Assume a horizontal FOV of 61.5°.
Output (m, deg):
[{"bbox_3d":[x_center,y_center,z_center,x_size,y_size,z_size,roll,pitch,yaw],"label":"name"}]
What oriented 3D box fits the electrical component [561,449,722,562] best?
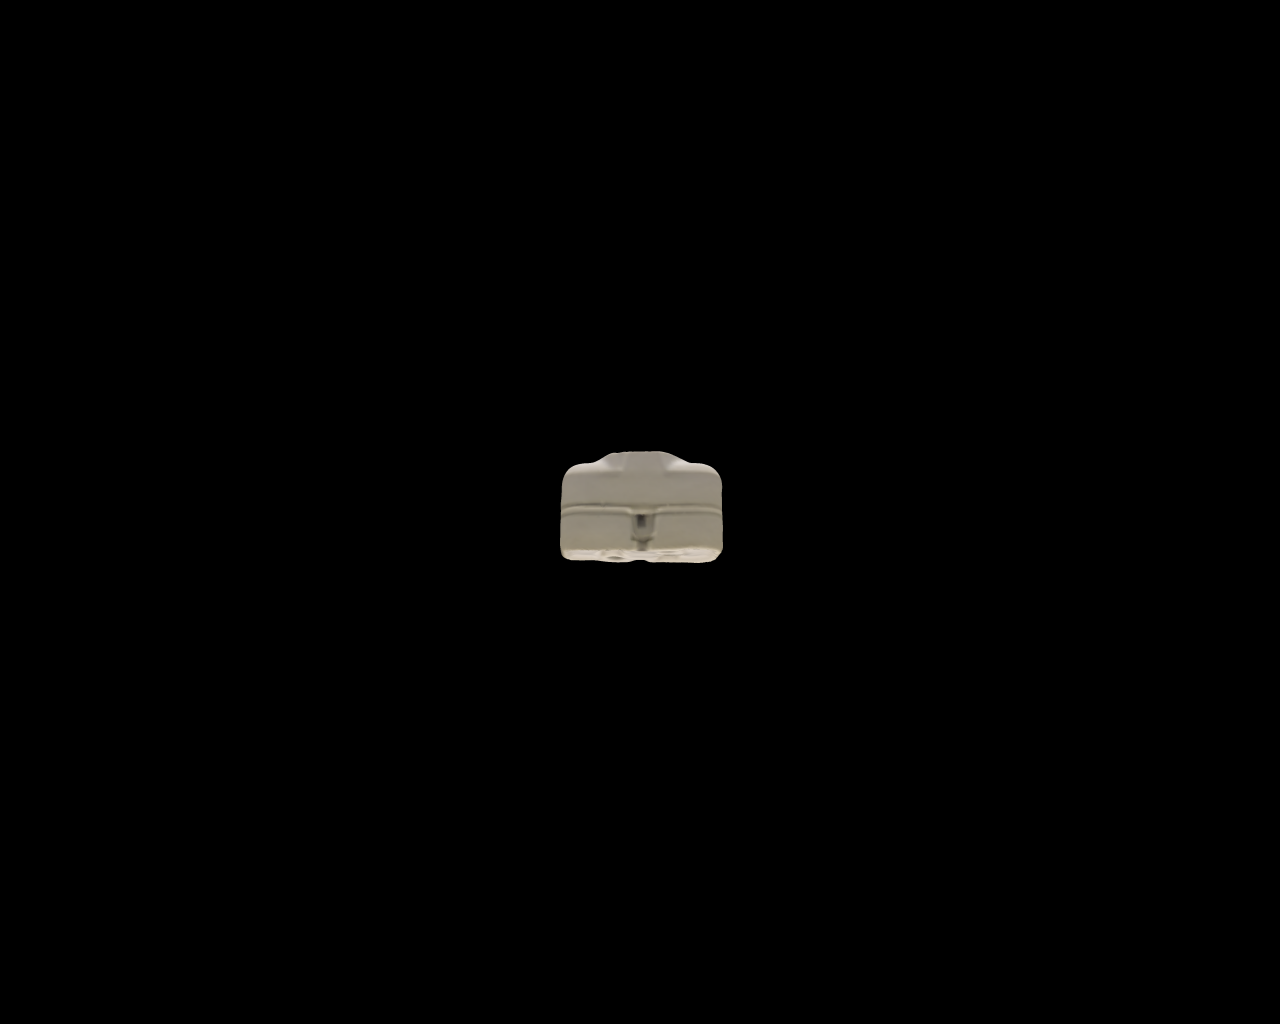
[{"bbox_3d":[0.001,-0.003,0.650,0.095,0.059,0.053,0,-11,-2],"label":"electrical component"}]
